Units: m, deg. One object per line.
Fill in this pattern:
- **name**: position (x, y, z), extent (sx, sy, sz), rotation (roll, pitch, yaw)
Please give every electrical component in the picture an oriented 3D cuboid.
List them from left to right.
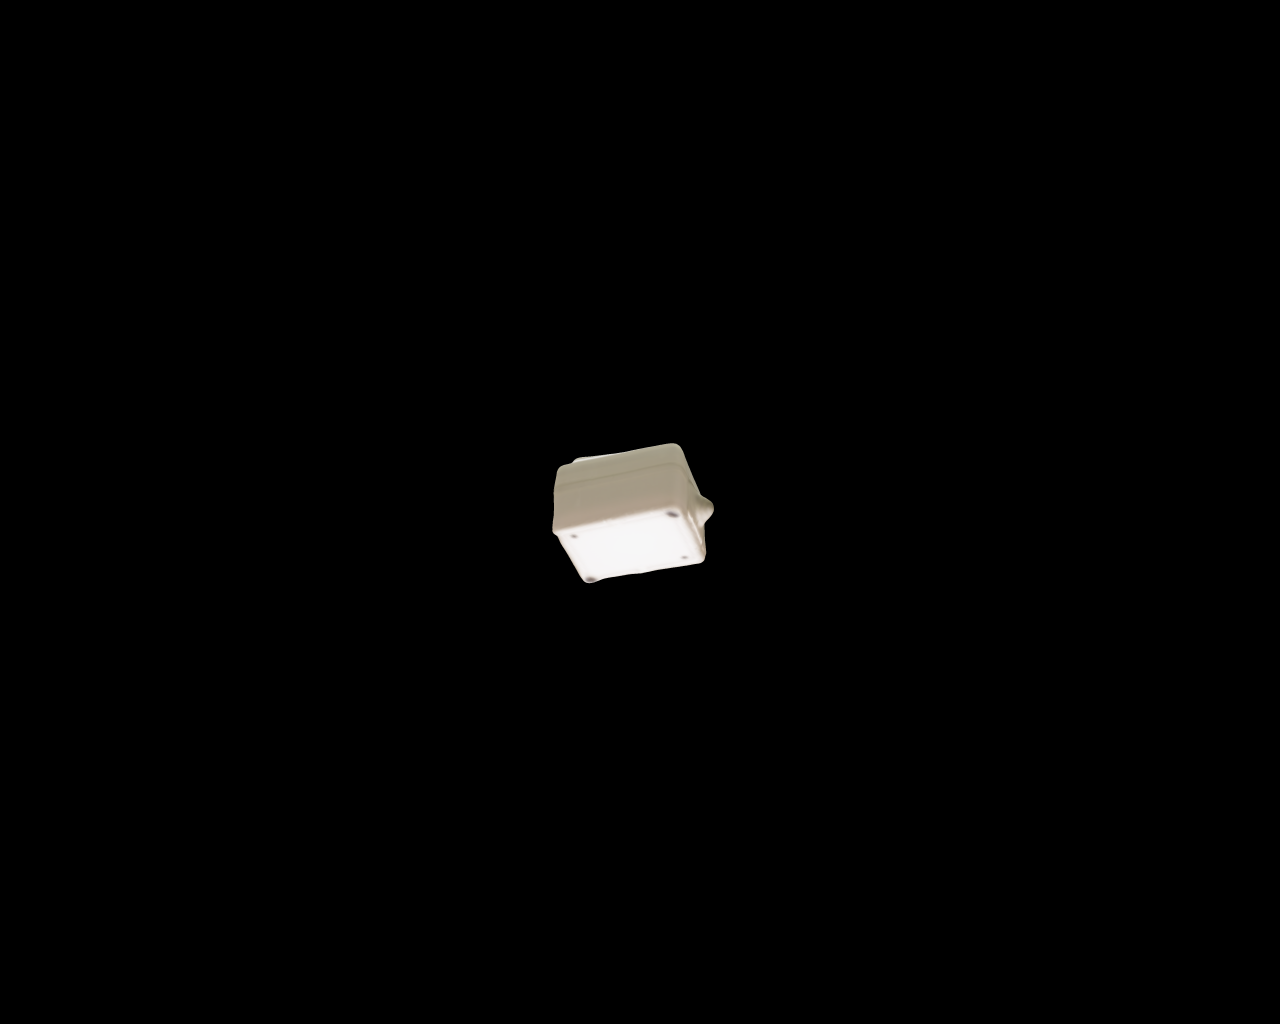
- **electrical component**: position (0.001, -0.003, 0.650), extent (0.096, 0.061, 0.061), rotation (-11, -39, 13)
